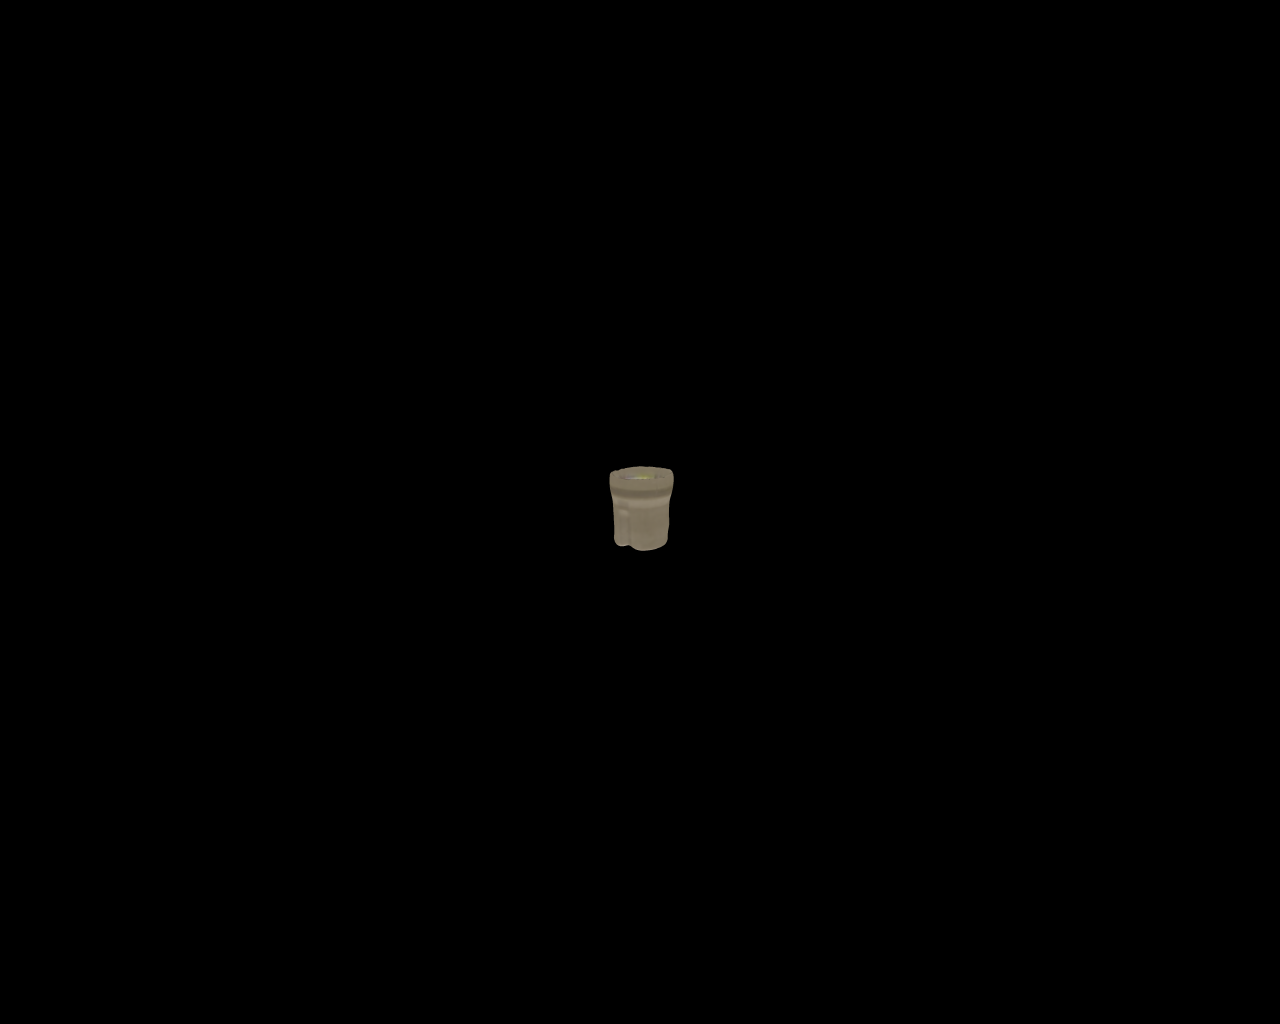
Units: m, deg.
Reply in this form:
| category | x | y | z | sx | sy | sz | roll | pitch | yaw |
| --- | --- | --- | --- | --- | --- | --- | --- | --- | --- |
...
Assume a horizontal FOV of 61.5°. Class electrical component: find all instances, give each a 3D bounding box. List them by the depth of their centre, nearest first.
| category | x | y | z | sx | sy | sz | roll | pitch | yaw |
| --- | --- | --- | --- | --- | --- | --- | --- | --- | --- |
| electrical component | 0.001 | -0.003 | 0.650 | 0.040 | 0.046 | 0.040 | 0 | 14 | 0 |
